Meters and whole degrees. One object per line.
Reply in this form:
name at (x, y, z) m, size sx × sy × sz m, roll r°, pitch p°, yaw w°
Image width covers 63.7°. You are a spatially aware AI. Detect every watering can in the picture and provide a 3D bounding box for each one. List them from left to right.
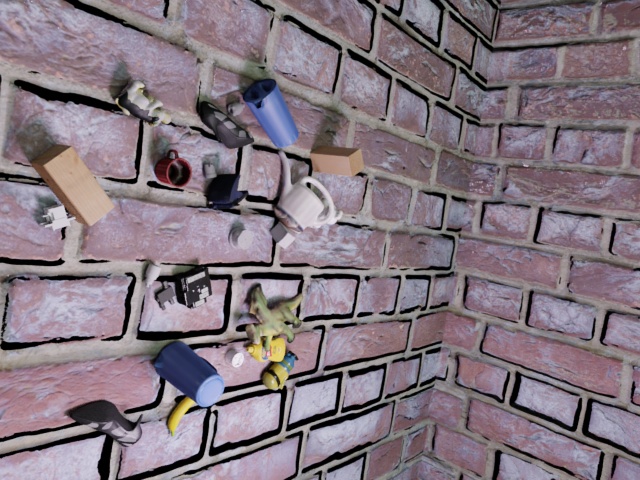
watering can at (-0.099, -0.173, 2.051) m, size 0.345 × 0.104 × 0.226 m, roll 44°, pitch 79°, yaw -15°

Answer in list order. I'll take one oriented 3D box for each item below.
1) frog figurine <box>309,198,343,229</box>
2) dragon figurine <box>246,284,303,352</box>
frog figurine at (0.007, -0.108, 2.154) m, size 0.139 × 0.160 × 0.120 m, roll -57°, pitch 135°, yaw -22°
dragon figurine at (-0.187, 0.278, 2.048) m, size 0.239 × 0.121 × 0.420 m, roll 60°, pitch 29°, yaw -25°
